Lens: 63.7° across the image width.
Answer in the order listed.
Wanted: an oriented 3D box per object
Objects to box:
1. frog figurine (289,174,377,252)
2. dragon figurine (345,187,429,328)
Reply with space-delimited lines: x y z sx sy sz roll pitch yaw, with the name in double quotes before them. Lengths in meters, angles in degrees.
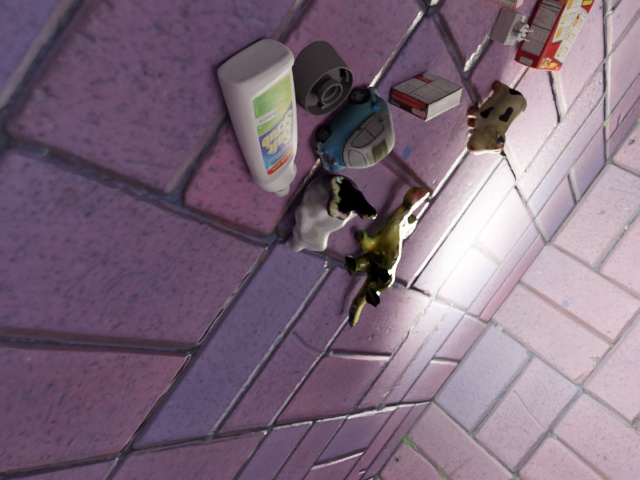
"frog figurine" 0.003 -0.048 0.956 0.157 0.123 0.139 -30 178 42
"dragon figurine" 0.170 0.029 1.241 0.247 0.123 0.400 -39 156 -36
